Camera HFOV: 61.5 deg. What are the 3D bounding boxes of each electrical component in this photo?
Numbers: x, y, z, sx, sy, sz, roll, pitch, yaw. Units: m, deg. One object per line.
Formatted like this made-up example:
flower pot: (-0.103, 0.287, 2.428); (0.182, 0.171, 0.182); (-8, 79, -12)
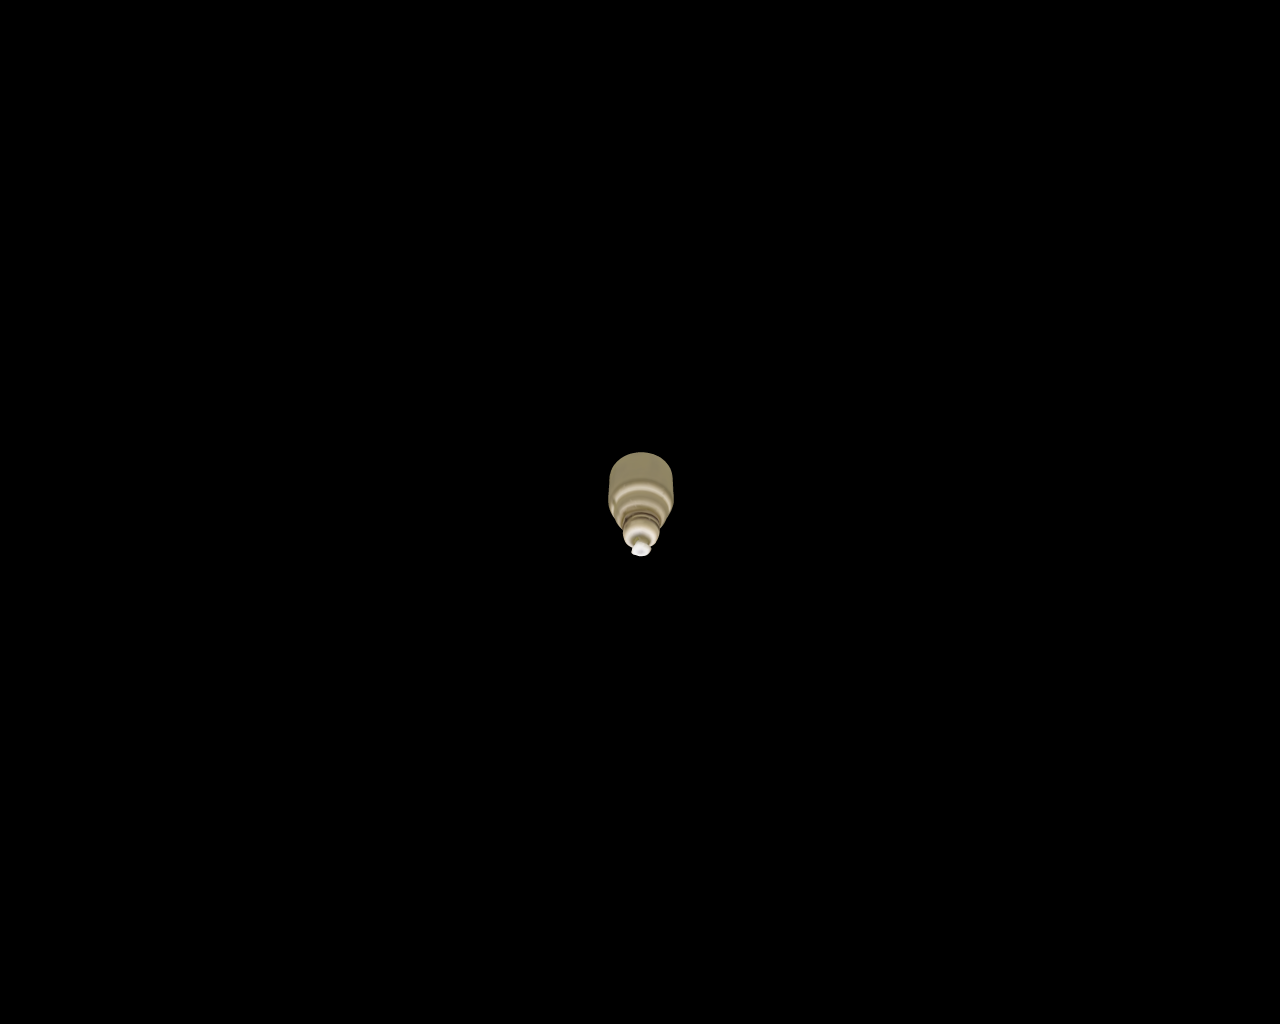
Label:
electrical component: (0.001, -0.003, 0.650); (0.040, 0.040, 0.078); (0, 41, 0)
